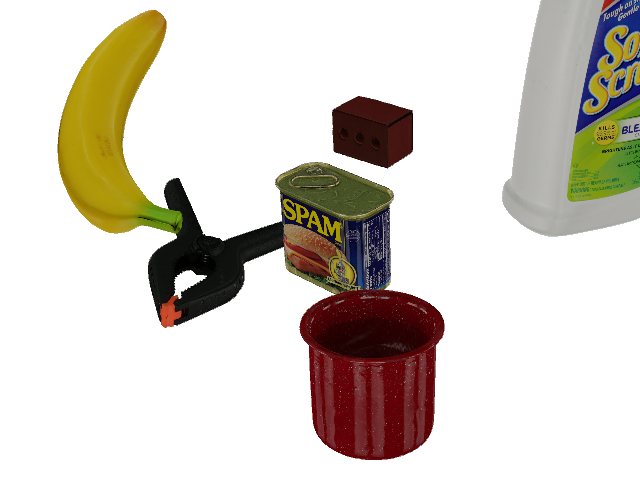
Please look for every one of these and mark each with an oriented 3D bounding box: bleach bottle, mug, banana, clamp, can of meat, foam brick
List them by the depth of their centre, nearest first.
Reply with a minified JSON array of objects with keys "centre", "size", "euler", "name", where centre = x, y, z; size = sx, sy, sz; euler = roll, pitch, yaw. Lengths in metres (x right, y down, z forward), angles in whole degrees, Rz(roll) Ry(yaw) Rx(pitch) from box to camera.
[{"centre":[-0.122,-0.069,0.641],"size":[0.069,0.198,0.037],"euler":[-4,-41,-8],"name":"banana"},{"centre":[0.170,-0.131,0.647],"size":[0.102,0.251,0.068],"euler":[-12,31,-17],"name":"bleach bottle"},{"centre":[0.040,0.084,0.709],"size":[0.093,0.081,0.117],"euler":[12,29,27],"name":"mug"},{"centre":[0.012,-0.007,0.887],"size":[0.057,0.084,0.102],"euler":[-29,39,-36],"name":"can of meat"},{"centre":[-0.121,0.009,1.069],"size":[0.165,0.036,0.209],"euler":[19,39,15],"name":"clamp"},{"centre":[0.058,-0.121,1.184],"size":[0.078,0.053,0.051],"euler":[20,37,34],"name":"foam brick"}]
